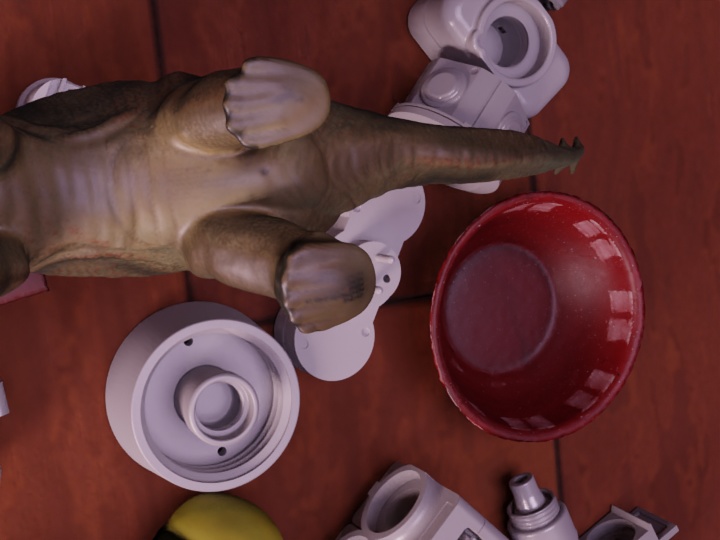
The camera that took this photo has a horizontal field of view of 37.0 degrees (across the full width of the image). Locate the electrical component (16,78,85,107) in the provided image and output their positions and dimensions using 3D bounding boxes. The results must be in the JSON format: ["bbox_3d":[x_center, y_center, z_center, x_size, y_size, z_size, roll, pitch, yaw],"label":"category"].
[{"bbox_3d":[-0.162,-0.084,0.579,0.040,0.046,0.040,-2,96,-24],"label":"electrical component"}]

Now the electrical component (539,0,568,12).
[{"bbox_3d":[0.096,-0.213,0.674,0.096,0.062,0.061,40,79,-22],"label":"electrical component"}]

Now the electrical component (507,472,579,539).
[{"bbox_3d":[0.120,0.168,0.729,0.043,0.043,0.062,-28,104,-19],"label":"electrical component"}]

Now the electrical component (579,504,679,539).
[{"bbox_3d":[0.188,0.210,0.765,0.081,0.042,0.063,-34,111,-17],"label":"electrical component"}]

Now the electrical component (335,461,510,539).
[{"bbox_3d":[0.011,0.199,0.658,0.062,0.089,0.150,44,77,-21],"label":"electrical component"}]

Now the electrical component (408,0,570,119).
[{"bbox_3d":[0.084,-0.142,0.676,0.053,0.059,0.095,-47,111,-14],"label":"electrical component"}]

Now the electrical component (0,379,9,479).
[{"bbox_3d":[-0.222,0.095,0.563,0.078,0.058,0.057,-14,97,-23],"label":"electrical component"}]

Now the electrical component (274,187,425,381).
[{"bbox_3d":[0.000,0.000,0.644,0.052,0.074,0.138,23,85,-24],"label":"electrical component"}]

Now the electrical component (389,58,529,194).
[{"bbox_3d":[0.060,-0.087,0.661,0.080,0.080,0.051,38,74,-22],"label":"electrical component"}]

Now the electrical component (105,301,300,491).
[{"bbox_3d":[-0.087,0.075,0.619,0.108,0.060,0.108,-2,96,-24],"label":"electrical component"}]
